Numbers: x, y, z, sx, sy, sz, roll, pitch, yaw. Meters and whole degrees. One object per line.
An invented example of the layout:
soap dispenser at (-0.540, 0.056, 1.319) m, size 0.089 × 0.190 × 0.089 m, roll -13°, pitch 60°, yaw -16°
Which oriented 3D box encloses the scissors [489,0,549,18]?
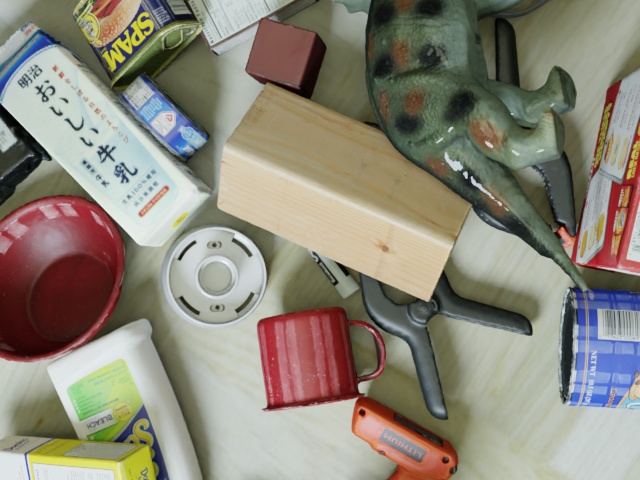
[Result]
scissors at (0.228, -0.247, 0.960) m, size 0.201 × 0.016 × 0.096 m, roll -10°, pitch 77°, yaw -3°

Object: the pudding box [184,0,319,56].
pudding box at (-0.070, -0.237, 0.984) m, size 0.113 × 0.039 × 0.090 m, roll -27°, pitch 88°, yaw 8°

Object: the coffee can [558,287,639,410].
coffee can at (0.279, 0.094, 0.907) m, size 0.140 × 0.102 × 0.103 m, roll 3°, pitch 90°, yaw 7°

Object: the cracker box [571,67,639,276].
cracker box at (0.266, -0.052, 0.854) m, size 0.072 × 0.213 × 0.164 m, roll 12°, pitch 91°, yaw 4°

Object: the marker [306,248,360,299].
marker at (-0.007, 0.001, 0.983) m, size 0.020 × 0.020 × 0.121 m, roll -37°, pitch 85°, yaw 5°

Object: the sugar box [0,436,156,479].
sugar box at (-0.222, 0.226, 0.951) m, size 0.177 × 0.048 × 0.093 m, roll -2°, pitch 102°, yaw 35°

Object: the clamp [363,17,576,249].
clamp at (0.149, -0.073, 0.957) m, size 0.164 × 0.036 × 0.210 m, roll -31°, pitch 83°, yaw 6°

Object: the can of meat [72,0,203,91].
can of meat at (-0.169, -0.200, 0.972) m, size 0.102 × 0.057 × 0.084 m, roll -36°, pitch 82°, yaw 34°

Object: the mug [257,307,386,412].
mug at (0.000, 0.103, 0.948) m, size 0.117 × 0.093 × 0.081 m, roll -9°, pitch 84°, yaw 0°

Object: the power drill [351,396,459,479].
power drill at (0.025, 0.239, 0.958) m, size 0.184 × 0.057 × 0.188 m, roll 28°, pitch 95°, yaw 2°

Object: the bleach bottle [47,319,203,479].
bleach bottle at (-0.151, 0.205, 0.975) m, size 0.103 × 0.068 × 0.251 m, roll -27°, pitch 88°, yaw 12°

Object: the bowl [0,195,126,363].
bowl at (-0.241, 0.042, 0.975) m, size 0.162 × 0.055 × 0.162 m, roll -7°, pitch 65°, yaw 15°

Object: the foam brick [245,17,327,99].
foam brick at (-0.030, -0.163, 0.958) m, size 0.053 × 0.078 × 0.051 m, roll 18°, pitch 93°, yaw 6°

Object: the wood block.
wood block at (0.024, -0.041, 0.926) m, size 0.206 × 0.091 × 0.090 m, roll 24°, pitch 55°, yaw 7°

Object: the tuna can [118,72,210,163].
tuna can at (-0.140, -0.111, 0.966) m, size 0.034 × 0.086 × 0.086 m, roll -45°, pitch 85°, yaw 2°

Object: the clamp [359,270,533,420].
clamp at (0.091, 0.074, 0.958) m, size 0.171 × 0.039 × 0.120 m, roll 36°, pitch 78°, yaw 11°
